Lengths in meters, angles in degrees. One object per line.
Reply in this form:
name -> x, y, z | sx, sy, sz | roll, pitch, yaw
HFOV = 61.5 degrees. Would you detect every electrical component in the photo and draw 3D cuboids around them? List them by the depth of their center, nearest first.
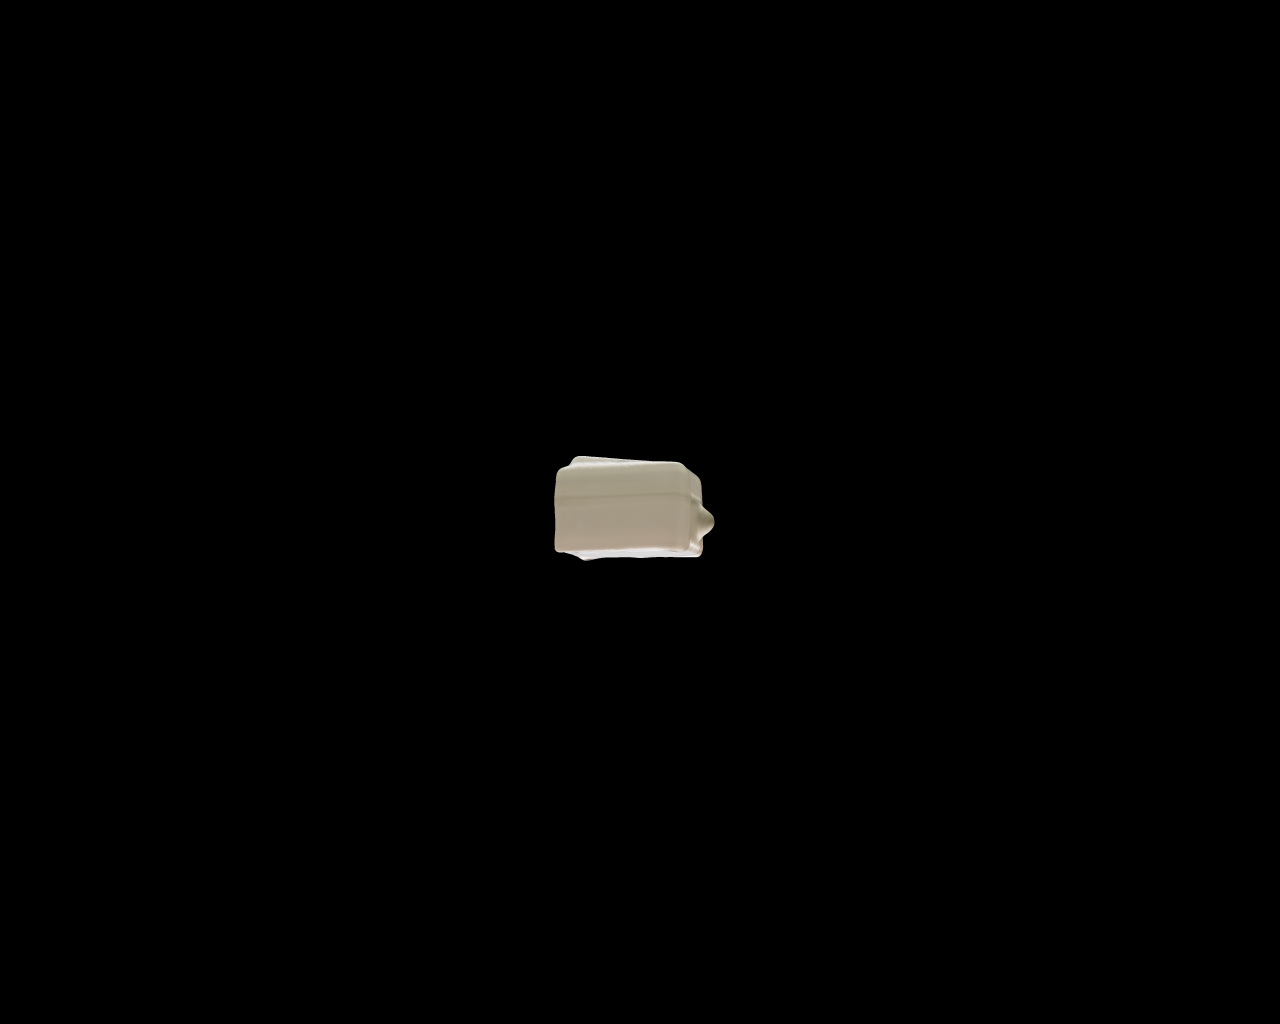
electrical component -> 0.001, -0.003, 0.650 | 0.096, 0.061, 0.061 | -2, -7, 14
